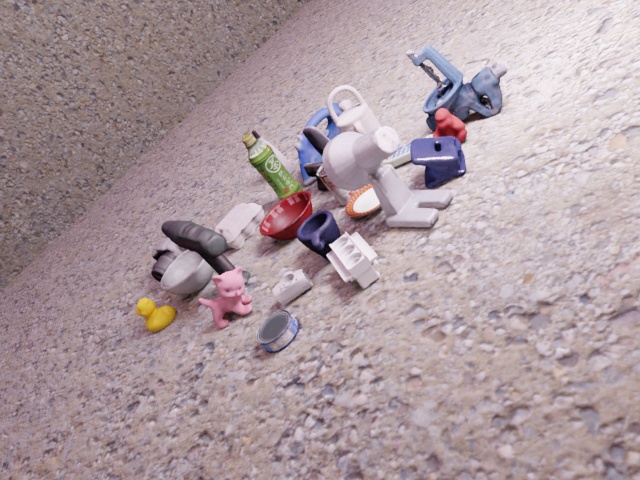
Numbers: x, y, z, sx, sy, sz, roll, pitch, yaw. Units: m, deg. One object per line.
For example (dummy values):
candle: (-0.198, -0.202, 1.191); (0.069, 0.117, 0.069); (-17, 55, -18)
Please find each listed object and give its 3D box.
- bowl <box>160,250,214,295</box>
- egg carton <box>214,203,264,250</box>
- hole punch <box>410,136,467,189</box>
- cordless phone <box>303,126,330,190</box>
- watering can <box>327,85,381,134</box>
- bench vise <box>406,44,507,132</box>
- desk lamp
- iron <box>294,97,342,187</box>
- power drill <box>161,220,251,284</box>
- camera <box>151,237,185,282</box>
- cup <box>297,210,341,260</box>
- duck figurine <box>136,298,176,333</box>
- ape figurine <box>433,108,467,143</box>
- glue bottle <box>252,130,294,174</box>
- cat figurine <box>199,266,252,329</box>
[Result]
bowl: (-0.341, 0.092, 1.536); (0.167, 0.075, 0.167); (-29, 29, 18)
egg carton: (-0.225, -0.041, 1.604); (0.107, 0.069, 0.150); (3, 49, 52)
hole punch: (0.252, -0.182, 1.223); (0.101, 0.091, 0.108); (-25, 31, 24)
cordless phone: (0.003, -0.221, 1.476); (0.147, 0.185, 0.094); (3, 48, 51)
watering can: (0.087, -0.320, 1.514); (0.101, 0.194, 0.172); (-44, 28, -10)
bench vise: (0.304, -0.369, 1.302); (0.207, 0.220, 0.121); (-30, 29, 16)
desk lamp: (0.129, -0.135, 1.166); (0.202, 0.214, 0.118); (2, 48, 51)
iron: (0.003, -0.288, 1.624); (0.259, 0.142, 0.118); (-49, 30, -20)
power drill: (-0.275, 0.036, 1.396); (0.228, 0.209, 0.076); (4, 49, 52)
camera: (-0.452, 0.056, 1.693); (0.142, 0.101, 0.137); (-10, 39, 42)
cup: (0.011, 0.004, 1.226); (0.091, 0.095, 0.117); (-30, 29, 15)
duck figurine: (-0.435, 0.187, 1.494); (0.104, 0.086, 0.077); (-19, 34, 33)
ape figurine: (0.287, -0.254, 1.288); (0.077, 0.092, 0.076); (-8, 40, 44)
glue bottle: (-0.152, -0.264, 1.738); (0.077, 0.173, 0.037); (4, 50, 52)
cat figurine: (-0.212, 0.121, 1.292); (0.127, 0.118, 0.067); (-32, 28, 12)
